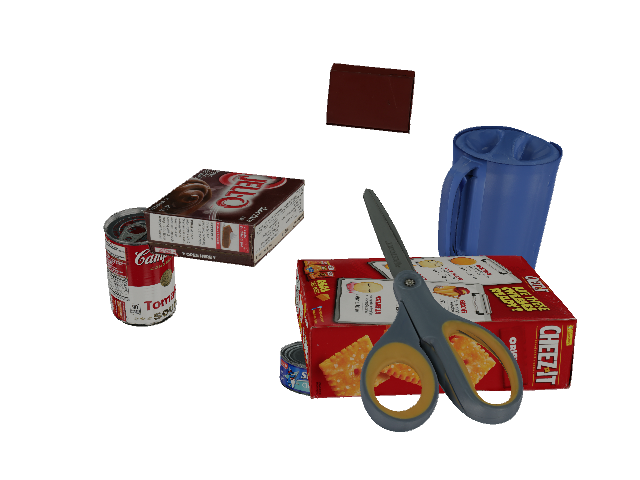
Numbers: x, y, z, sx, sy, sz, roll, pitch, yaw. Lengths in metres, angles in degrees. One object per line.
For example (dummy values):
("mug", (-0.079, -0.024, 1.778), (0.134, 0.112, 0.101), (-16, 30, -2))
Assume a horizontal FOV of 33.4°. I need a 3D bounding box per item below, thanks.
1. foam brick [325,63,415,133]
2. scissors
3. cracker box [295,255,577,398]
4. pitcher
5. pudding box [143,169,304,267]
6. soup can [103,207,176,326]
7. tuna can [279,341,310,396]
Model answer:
("foam brick", (0.046, -0.130, 0.974), (0.078, 0.051, 0.053), (7, 17, 4))
("scissors", (0.040, 0.040, 0.628), (0.096, 0.016, 0.202), (-23, 45, -18))
("cracker box", (0.089, 0.071, 0.916), (0.213, 0.072, 0.164), (-1, 18, -5))
("pitcher", (0.213, -0.012, 1.347), (0.149, 0.243, 0.145), (4, 26, -1))
("pudding box", (-0.071, -0.020, 0.825), (0.090, 0.039, 0.113), (6, 24, 17))
("soup can", (-0.181, 0.027, 1.078), (0.068, 0.102, 0.068), (1, 31, -1))
("tuna can", (-0.001, 0.136, 1.133), (0.086, 0.034, 0.086), (3, 13, -1))
